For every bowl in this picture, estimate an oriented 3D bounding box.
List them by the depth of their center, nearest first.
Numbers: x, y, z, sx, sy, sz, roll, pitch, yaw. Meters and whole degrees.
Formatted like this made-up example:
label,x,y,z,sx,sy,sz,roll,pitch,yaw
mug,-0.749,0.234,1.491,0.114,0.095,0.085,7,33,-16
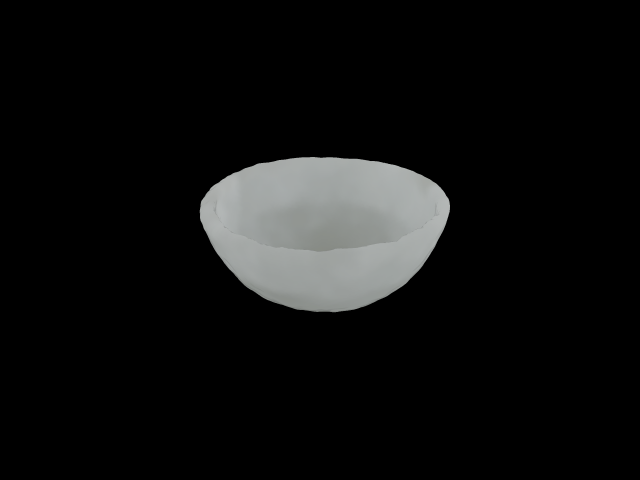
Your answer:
label,x,y,z,sx,sy,sz,roll,pitch,yaw
bowl,0.004,0.001,0.400,0.167,0.075,0.167,0,27,0
